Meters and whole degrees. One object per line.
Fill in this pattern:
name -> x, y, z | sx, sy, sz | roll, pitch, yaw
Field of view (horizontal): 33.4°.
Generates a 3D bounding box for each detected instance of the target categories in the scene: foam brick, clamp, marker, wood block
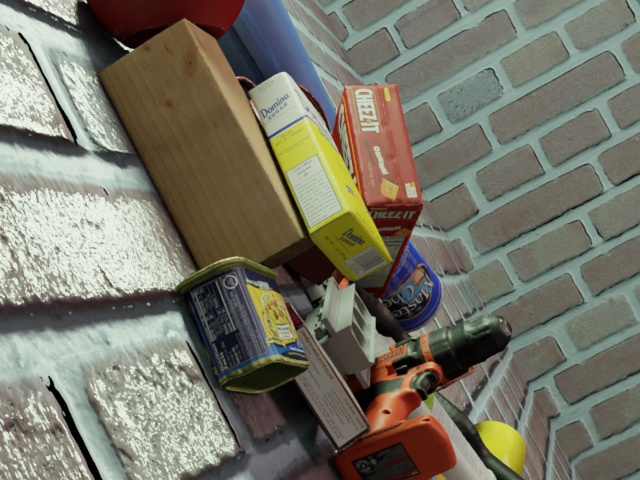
foam brick -> -0.008, 0.001, 1.159 | 0.051, 0.053, 0.078 | 35, 20, -25
clamp -> 0.081, 0.110, 1.247 | 0.120, 0.039, 0.171 | 6, -33, 45
marker -> 0.021, 0.102, 1.158 | 0.121, 0.020, 0.020 | 62, 11, 4
wood block -> -0.090, -0.069, 0.903 | 0.206, 0.090, 0.090 | 61, 11, 6
clamp -> 0.186, 0.261, 1.303 | 0.210, 0.036, 0.165 | 54, -26, -5

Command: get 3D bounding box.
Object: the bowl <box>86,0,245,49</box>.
bowl -> -0.132, -0.205, 0.940 | 0.162, 0.162, 0.055 | 5, 77, -77

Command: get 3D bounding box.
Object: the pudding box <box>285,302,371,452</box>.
pudding box -> -0.007, 0.114, 0.908 | 0.113, 0.039, 0.090 | 56, -2, -12

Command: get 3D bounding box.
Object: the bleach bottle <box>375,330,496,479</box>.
bleach bottle -> 0.110, 0.200, 1.210 | 0.251, 0.068, 0.102 | 57, 10, -6

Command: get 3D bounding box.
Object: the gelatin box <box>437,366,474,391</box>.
gelatin box -> 0.164, 0.176, 1.435 | 0.030, 0.089, 0.073 | 60, 11, -4

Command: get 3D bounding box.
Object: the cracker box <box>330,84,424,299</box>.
cracker box -> 0.049, -0.050, 1.232 | 0.214, 0.072, 0.164 | 106, -22, -58

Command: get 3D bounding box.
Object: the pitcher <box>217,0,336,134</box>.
pitcher -> -0.076, -0.207, 1.231 | 0.242, 0.145, 0.149 | 58, 41, -28

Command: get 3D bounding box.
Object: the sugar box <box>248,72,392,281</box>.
sugar box -> -0.001, -0.057, 0.918 | 0.093, 0.048, 0.176 | 48, 17, -53

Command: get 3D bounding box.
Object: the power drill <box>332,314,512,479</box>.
power drill -> 0.091, 0.148, 0.980 | 0.057, 0.185, 0.187 | 56, 21, -13

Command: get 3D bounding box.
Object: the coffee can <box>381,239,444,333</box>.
coffee can -> 0.089, 0.046, 1.389 | 0.140, 0.103, 0.103 | 49, 16, -47

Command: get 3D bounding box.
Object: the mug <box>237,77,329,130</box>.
mug -> -0.059, -0.113, 1.079 | 0.117, 0.093, 0.081 | 50, 54, -6

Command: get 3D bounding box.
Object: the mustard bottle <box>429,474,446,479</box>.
mustard bottle -> 0.094, 0.257, 0.992 | 0.096, 0.058, 0.191 | 55, 11, -1

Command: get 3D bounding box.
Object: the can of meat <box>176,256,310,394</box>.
can of meat -> -0.055, 0.067, 0.807 | 0.084, 0.057, 0.102 | 66, 13, 17
